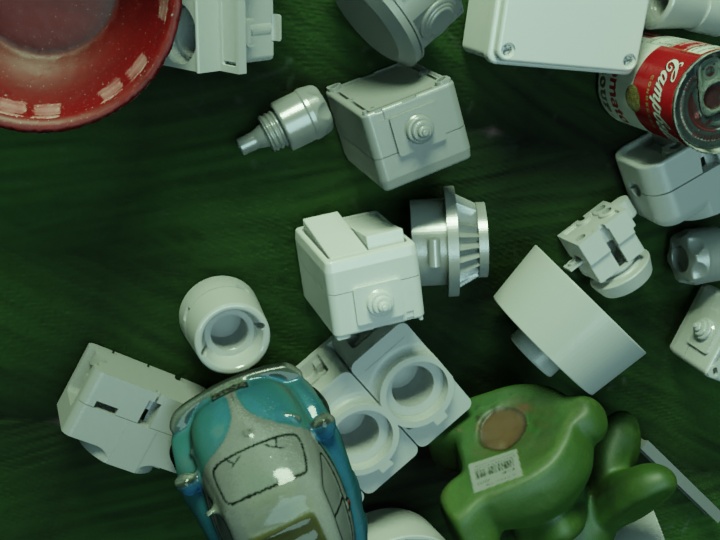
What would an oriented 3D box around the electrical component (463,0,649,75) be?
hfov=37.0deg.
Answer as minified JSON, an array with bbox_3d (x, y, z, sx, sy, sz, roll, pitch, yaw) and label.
[{"bbox_3d":[0.132,-0.188,0.704,0.109,0.056,0.108,1,108,-19],"label":"electrical component"}]

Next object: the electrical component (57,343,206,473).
[{"bbox_3d":[-0.149,0.096,0.712,0.089,0.050,0.055,26,98,-25],"label":"electrical component"}]

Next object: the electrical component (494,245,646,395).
[{"bbox_3d":[0.142,0.041,0.764,0.060,0.108,0.108,-46,116,7],"label":"electrical component"}]

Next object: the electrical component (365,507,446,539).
[{"bbox_3d":[0.021,0.232,0.813,0.108,0.060,0.108,-6,110,-17],"label":"electrical component"}]

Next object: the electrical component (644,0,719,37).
[{"bbox_3d":[0.229,-0.184,0.748,0.065,0.044,0.044,5,107,-25],"label":"electrical component"}]

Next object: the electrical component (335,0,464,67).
[{"bbox_3d":[0.021,-0.169,0.661,0.051,0.080,0.080,-43,116,-7],"label":"electrical component"}]

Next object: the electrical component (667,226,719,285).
[{"bbox_3d":[0.271,-0.013,0.822,0.062,0.043,0.043,-9,111,-17],"label":"electrical component"}]

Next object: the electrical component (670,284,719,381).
[{"bbox_3d":[0.291,0.053,0.842,0.096,0.061,0.061,20,101,-24],"label":"electrical component"}]

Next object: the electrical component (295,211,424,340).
[{"bbox_3d":[0.000,0.000,0.703,0.062,0.096,0.061,-13,112,-14],"label":"electrical component"}]

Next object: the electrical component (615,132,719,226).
[{"bbox_3d":[0.242,-0.076,0.783,0.095,0.053,0.059,-29,115,-7],"label":"electrical component"}]

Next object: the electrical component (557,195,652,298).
[{"bbox_3d":[0.183,-0.013,0.791,0.066,0.048,0.055,-37,109,-4],"label":"electrical component"}]

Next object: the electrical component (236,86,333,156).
[{"bbox_3d":[-0.050,-0.092,0.689,0.061,0.035,0.035,-27,115,-6],"label":"electrical component"}]

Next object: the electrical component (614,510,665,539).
[{"bbox_3d":[0.224,0.232,0.865,0.064,0.099,0.099,-31,116,0],"label":"electrical component"}]

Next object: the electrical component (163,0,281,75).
[{"bbox_3d":[-0.084,-0.181,0.624,0.063,0.079,0.121,-18,117,-43],"label":"electrical component"}]

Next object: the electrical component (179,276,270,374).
[{"bbox_3d":[-0.089,0.037,0.713,0.055,0.047,0.055,-6,111,-17],"label":"electrical component"}]

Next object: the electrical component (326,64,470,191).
[{"bbox_3d":[0.027,-0.089,0.681,0.062,0.096,0.061,-23,116,-10],"label":"electrical component"}]

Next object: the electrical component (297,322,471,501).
[{"bbox_3d":[-0.008,0.106,0.757,0.150,0.061,0.089,-41,116,-2],"label":"electrical component"}]
